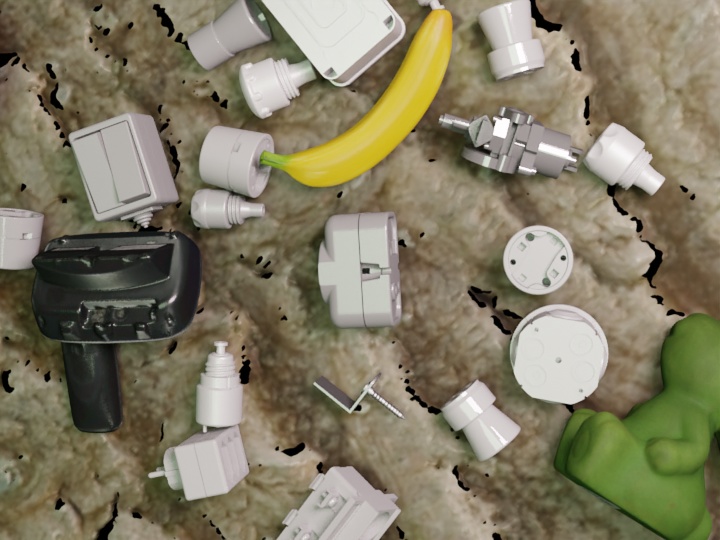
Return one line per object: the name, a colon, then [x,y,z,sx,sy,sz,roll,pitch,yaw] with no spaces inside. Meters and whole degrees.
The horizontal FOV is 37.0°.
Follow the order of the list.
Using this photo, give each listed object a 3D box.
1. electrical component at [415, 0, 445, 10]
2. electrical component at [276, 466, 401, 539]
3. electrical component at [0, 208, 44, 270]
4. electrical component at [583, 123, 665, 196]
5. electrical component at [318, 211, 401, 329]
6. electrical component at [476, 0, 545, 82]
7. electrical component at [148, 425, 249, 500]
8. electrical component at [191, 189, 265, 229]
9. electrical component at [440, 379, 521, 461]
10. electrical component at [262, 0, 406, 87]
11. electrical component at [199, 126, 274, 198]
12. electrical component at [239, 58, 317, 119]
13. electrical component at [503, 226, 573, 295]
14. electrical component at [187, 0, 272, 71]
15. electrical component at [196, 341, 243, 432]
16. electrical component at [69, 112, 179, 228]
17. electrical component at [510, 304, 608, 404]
electrical component: [0.047,-0.246,0.882,0.040,0.040,0.078,-27,89,12]
electrical component: [-0.031,0.232,0.922,0.063,0.079,0.121,41,101,27]
electrical component: [-0.313,-0.028,0.961,0.055,0.055,0.047,9,100,10]
electrical component: [0.214,-0.085,0.861,0.062,0.043,0.043,38,100,5]
electrical component: [0.000,0.000,0.903,0.059,0.054,0.095,-3,94,11]
electrical component: [0.123,-0.185,0.870,0.045,0.045,0.055,-15,92,12]
electrical component: [-0.146,0.170,0.939,0.077,0.066,0.047,-13,92,11]
electrical component: [-0.113,-0.052,0.931,0.061,0.035,0.035,2,95,8]
electrical component: [0.100,0.125,0.899,0.045,0.045,0.055,-40,86,11]
electrical component: [-0.025,-0.217,0.889,0.078,0.057,0.113,-39,87,11]
electrical component: [-0.105,-0.094,0.916,0.047,0.055,0.055,15,97,13]
electrical component: [-0.068,-0.159,0.909,0.062,0.048,0.048,-20,90,4]
electrical component: [0.146,-0.010,0.878,0.055,0.047,0.055,1,95,11]
electrical component: [-0.114,-0.199,0.916,0.065,0.044,0.044,-28,89,17]
electrical component: [-0.123,0.102,0.942,0.040,0.040,0.078,3,95,11]
electrical component: [-0.204,-0.082,0.932,0.062,0.061,0.096,-18,91,12]
electrical component: [0.163,0.070,0.879,0.080,0.051,0.080,1,95,11]
